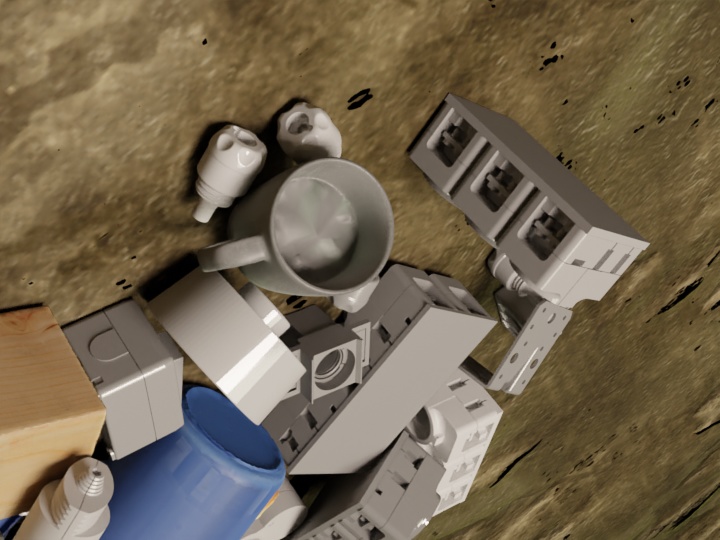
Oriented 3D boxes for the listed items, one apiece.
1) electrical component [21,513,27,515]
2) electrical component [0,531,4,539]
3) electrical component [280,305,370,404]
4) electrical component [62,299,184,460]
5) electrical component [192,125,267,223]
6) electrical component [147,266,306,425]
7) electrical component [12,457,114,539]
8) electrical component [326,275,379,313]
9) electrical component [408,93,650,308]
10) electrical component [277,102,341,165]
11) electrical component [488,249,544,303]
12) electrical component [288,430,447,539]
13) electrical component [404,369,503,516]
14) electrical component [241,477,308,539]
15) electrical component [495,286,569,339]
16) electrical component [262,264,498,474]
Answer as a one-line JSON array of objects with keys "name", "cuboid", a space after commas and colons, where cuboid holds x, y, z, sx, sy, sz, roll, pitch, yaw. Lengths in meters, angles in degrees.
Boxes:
[{"name": "electrical component", "cuboid": [-0.246, 0.144, 0.722, 0.062, 0.048, 0.048, -1, 133, -33]}, {"name": "electrical component", "cuboid": [-0.280, 0.170, 0.663, 0.099, 0.100, 0.048, -54, 144, 3]}, {"name": "electrical component", "cuboid": [-0.034, 0.061, 0.816, 0.081, 0.064, 0.042, -19, 128, -30]}, {"name": "electrical component", "cuboid": [-0.153, 0.075, 0.713, 0.061, 0.061, 0.096, -25, 146, -22]}, {"name": "electrical component", "cuboid": [-0.083, -0.055, 0.647, 0.035, 0.035, 0.061, 1, 132, -47]}, {"name": "electrical component", "cuboid": [-0.081, 0.042, 0.707, 0.060, 0.108, 0.108, -43, 149, -7]}, {"name": "electrical component", "cuboid": [-0.170, 0.144, 0.627, 0.043, 0.043, 0.081, 3, 130, -48]}, {"name": "electrical component", "cuboid": [0.000, 0.000, 0.805, 0.035, 0.035, 0.061, 3, 127, -48]}, {"name": "electrical component", "cuboid": [0.113, -0.047, 0.751, 0.089, 0.150, 0.061, 9, 123, -51]}, {"name": "electrical component", "cuboid": [-0.027, -0.078, 0.676, 0.035, 0.035, 0.061, -41, 151, 2]}, {"name": "electrical component", "cuboid": [0.140, 0.006, 0.932, 0.035, 0.061, 0.035, -27, 146, -20]}, {"name": "electrical component", "cuboid": [0.006, 0.222, 0.988, 0.150, 0.062, 0.089, -43, -173, 49]}, {"name": "electrical component", "cuboid": [0.067, 0.158, 1.023, 0.062, 0.089, 0.150, -20, 144, -29]}, {"name": "electrical component", "cuboid": [-0.107, 0.255, 0.980, 0.138, 0.073, 0.052, -32, 148, -12]}, {"name": "electrical component", "cuboid": [0.174, 0.030, 1.012, 0.077, 0.047, 0.065, -36, 149, -6]}, {"name": "electrical component", "cuboid": [0.012, 0.084, 0.900, 0.186, 0.060, 0.105, -51, 147, 18]}]
